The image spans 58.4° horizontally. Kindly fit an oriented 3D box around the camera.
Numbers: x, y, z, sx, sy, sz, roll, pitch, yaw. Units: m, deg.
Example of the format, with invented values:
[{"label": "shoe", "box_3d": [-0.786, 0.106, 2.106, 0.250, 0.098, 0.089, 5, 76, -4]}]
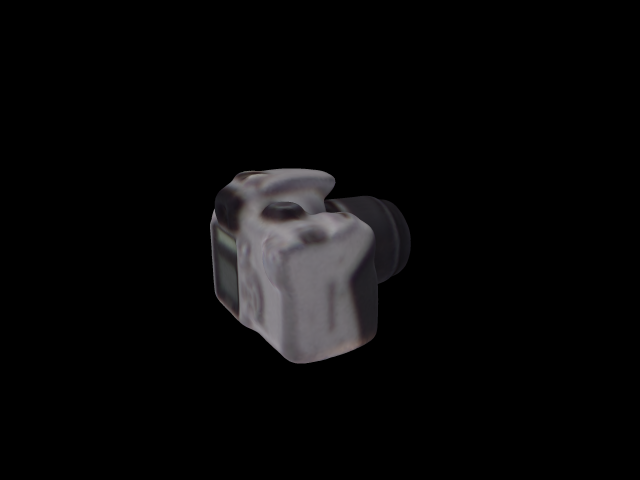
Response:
[{"label": "camera", "box_3d": [0.004, 0.001, 0.400, 0.137, 0.101, 0.142, -9, 19, -28]}]
